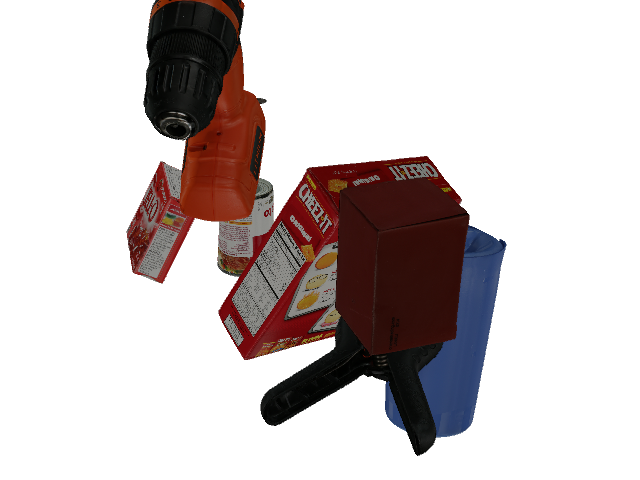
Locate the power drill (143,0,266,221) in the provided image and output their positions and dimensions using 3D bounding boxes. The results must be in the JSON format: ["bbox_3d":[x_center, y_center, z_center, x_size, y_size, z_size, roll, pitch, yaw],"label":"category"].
[{"bbox_3d":[-0.071,-0.095,0.683,0.057,0.184,0.188,5,-35,2],"label":"power drill"}]

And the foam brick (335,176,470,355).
[{"bbox_3d":[0.041,0.013,0.565,0.053,0.078,0.051,-9,32,-19],"label":"foam brick"}]

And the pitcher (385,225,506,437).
[{"bbox_3d":[0.130,0.106,1.258,0.149,0.243,0.145,7,18,10],"label":"pitcher"}]

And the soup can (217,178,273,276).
[{"bbox_3d":[-0.089,-0.017,1.262,0.068,0.102,0.068,1,25,-1],"label":"soup can"}]

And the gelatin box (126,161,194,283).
[{"bbox_3d":[-0.134,-0.017,0.893,0.030,0.073,0.089,22,17,-22],"label":"gelatin box"}]

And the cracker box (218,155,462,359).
[{"bbox_3d":[0.014,0.016,1.049,0.163,0.072,0.214,-10,-35,-42],"label":"cracker box"}]

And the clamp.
[{"bbox_3d":[0.049,0.084,0.748,0.120,0.039,0.171,18,43,24],"label":"clamp"}]
